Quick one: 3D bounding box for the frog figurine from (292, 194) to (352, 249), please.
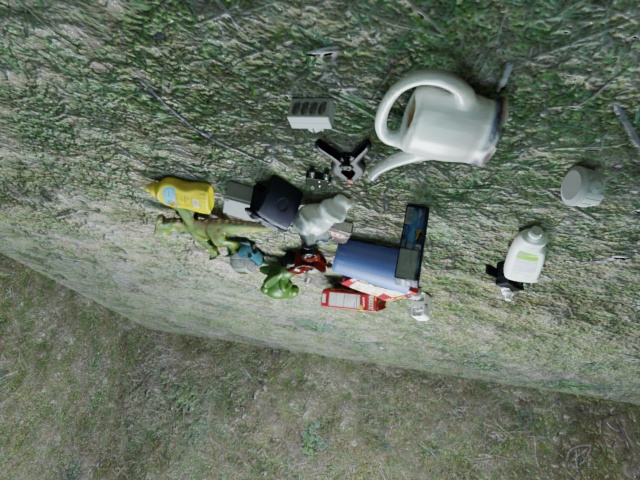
[{"bbox_3d":[0.004,-0.069,1.368,0.137,0.125,0.156,1,130,-36],"label":"frog figurine"}]

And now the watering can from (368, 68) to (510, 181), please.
[{"bbox_3d":[0.207,-0.189,0.952,0.224,0.106,0.341,12,157,0],"label":"watering can"}]

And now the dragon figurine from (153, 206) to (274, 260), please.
[{"bbox_3d":[-0.350,-0.061,1.563,0.407,0.125,0.239,-17,136,33],"label":"dragon figurine"}]
